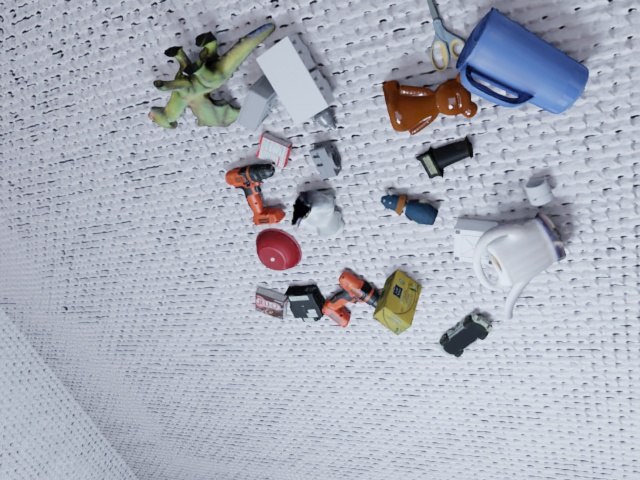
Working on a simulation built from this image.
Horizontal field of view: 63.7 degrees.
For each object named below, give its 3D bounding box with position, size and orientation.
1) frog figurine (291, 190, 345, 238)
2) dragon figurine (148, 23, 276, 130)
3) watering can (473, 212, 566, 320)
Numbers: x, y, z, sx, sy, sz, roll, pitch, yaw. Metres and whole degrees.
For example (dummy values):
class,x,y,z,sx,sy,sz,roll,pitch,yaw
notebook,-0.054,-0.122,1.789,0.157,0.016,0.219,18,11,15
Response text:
class,x,y,z,sx,sy,sz,roll,pitch,yaw
frog figurine,0.004,-0.074,1.476,0.159,0.125,0.135,9,130,-31
dragon figurine,-0.272,-0.394,1.334,0.409,0.125,0.238,-17,148,6
watering can,0.511,0.064,1.306,0.223,0.106,0.341,-30,130,9
